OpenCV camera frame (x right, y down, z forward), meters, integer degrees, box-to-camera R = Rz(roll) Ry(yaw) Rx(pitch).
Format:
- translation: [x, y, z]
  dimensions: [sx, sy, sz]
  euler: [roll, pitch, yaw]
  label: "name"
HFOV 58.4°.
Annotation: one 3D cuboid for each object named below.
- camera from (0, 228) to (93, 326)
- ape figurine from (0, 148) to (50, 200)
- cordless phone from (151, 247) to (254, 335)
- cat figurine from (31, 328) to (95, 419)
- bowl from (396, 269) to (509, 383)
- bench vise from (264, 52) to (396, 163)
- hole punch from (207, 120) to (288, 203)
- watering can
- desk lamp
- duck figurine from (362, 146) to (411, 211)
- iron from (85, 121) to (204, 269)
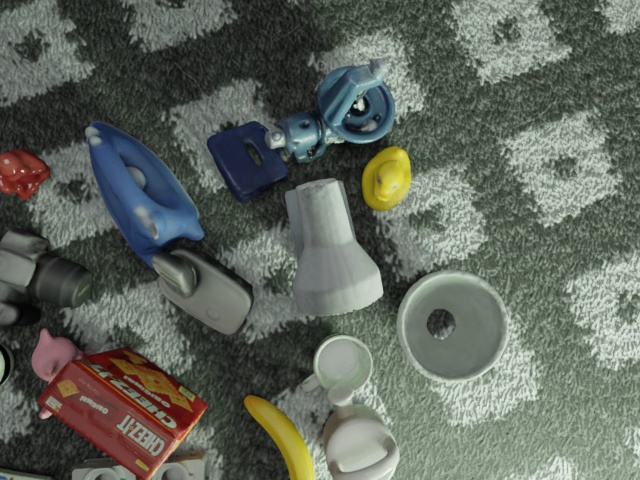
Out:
- translation: [-0.422, 0.067, 0.845]
  dimensions: [0.137, 0.101, 0.143]
  euler: [19, 84, 0]
  label: "camera"
- translation: [-0.458, -0.107, 0.867]
  dimensions: [0.078, 0.092, 0.076]
  euler: [-8, 84, -2]
  label: "ape figurine"
- translation: [-0.169, 0.070, 0.811]
  dimensions: [0.147, 0.185, 0.094]
  euler: [30, 84, 2]
  label: "cordless phone"
- translation: [-0.378, 0.193, 0.825]
  dimensions: [0.067, 0.117, 0.128]
  euler: [10, 84, 0]
  label: "cat figurine"
- translation: [0.194, 0.129, 0.872]
  dimensions: [0.167, 0.074, 0.167]
  euler: [0, 84, -2]
  label: "bowl"
- translation: [0.027, -0.179, 0.826]
  dimensions: [0.207, 0.219, 0.121]
  euler: [-41, 86, -5]
  label: "bench vise"
- translation: [-0.109, -0.126, 0.880]
  dimensions: [0.101, 0.091, 0.108]
  euler: [-31, 86, -5]
  label: "hole punch"
- translation: [0.052, 0.287, 0.790]
  dimensions: [0.101, 0.194, 0.173]
  euler: [-41, 86, -5]
  label: "watering can"
- translation: [0.007, 0.003, 0.809]
  dimensions: [0.118, 0.213, 0.203]
  euler: [-13, 84, -3]
  label: "desk lamp"
- translation: [0.107, -0.101, 0.887]
  dimensions: [0.077, 0.086, 0.105]
  euler: [22, 84, 1]
  label: "duck figurine"
- translation: [-0.286, -0.089, 0.846]
  dimensions: [0.118, 0.141, 0.258]
  euler: [-35, 86, -5]
  label: "iron"
